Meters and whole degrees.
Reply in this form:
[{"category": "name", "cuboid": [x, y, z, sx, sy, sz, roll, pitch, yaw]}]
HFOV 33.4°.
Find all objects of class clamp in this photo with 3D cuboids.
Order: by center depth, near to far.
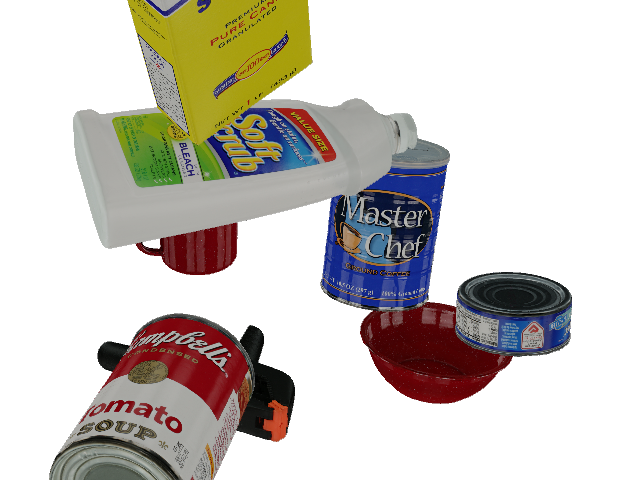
[{"category": "clamp", "cuboid": [-0.077, 0.119, 0.932, 0.164, 0.036, 0.210, -8, 18, -37]}]

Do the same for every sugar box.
[{"category": "sugar box", "cuboid": [-0.053, -0.135, 0.557, 0.093, 0.048, 0.176, -39, -21, -17]}]

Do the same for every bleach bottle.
[{"category": "bleach bottle", "cuboid": [-0.050, -0.067, 0.798, 0.250, 0.102, 0.068, -13, -29, -18]}]

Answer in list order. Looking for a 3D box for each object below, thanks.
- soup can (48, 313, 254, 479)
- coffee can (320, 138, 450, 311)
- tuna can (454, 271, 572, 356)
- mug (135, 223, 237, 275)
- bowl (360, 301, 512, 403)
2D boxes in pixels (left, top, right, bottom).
[{"category": "soup can", "cuboid": [-0.078, 0.090, 0.506, 0.068, 0.068, 0.102, 0, 28, 15]}, {"category": "coffee can", "cuboid": [0.058, -0.019, 0.977, 0.103, 0.140, 0.103, 6, 18, -2]}, {"category": "tuna can", "cuboid": [0.144, 0.053, 0.795, 0.086, 0.034, 0.086, 0, 19, 0]}, {"category": "mug", "cuboid": [-0.139, -0.014, 1.119, 0.117, 0.081, 0.093, -12, 32, -23]}, {"category": "bowl", "cuboid": [0.119, 0.125, 1.129, 0.162, 0.055, 0.162, 5, 25, -2]}]
